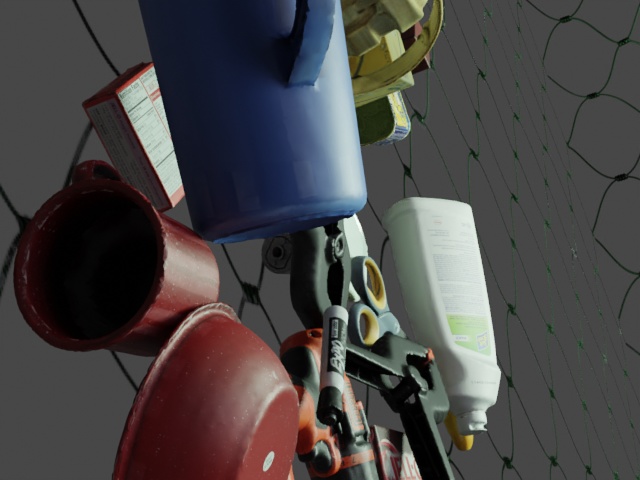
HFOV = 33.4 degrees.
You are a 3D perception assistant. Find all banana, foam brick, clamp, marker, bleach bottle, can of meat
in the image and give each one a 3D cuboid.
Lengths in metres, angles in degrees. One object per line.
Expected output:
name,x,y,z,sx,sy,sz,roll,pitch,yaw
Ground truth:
banana,0.146,0.135,1.194,0.069,0.037,0.198,47,31,-42
foam brick,0.091,-0.232,1.312,0.053,0.078,0.051,56,25,-38
clamp,0.080,0.142,0.948,0.164,0.036,0.209,54,17,9
marker,0.009,0.090,0.771,0.020,0.020,0.121,59,19,-28
bleach bottle,0.135,0.082,1.139,0.102,0.068,0.251,4,66,-29
can of meat,0.058,-0.156,1.197,0.083,0.057,0.102,-9,82,-71
clamp,-0.005,0.001,0.828,0.120,0.039,0.171,-23,114,-56

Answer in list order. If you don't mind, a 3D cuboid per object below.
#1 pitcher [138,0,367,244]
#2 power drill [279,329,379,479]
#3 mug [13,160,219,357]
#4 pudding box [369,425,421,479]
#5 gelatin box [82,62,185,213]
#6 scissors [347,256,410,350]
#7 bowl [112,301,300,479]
pitcher,-0.040,-0.126,0.643,0.149,0.145,0.243,1,78,-74
power drill,-0.014,0.152,0.760,0.187,0.057,0.184,17,53,-68
mug,-0.111,0.010,0.597,0.081,0.093,0.117,32,36,-66
pudding box,0.064,0.213,0.924,0.113,0.039,0.090,32,43,-60
gelatin box,-0.117,-0.069,0.726,0.089,0.030,0.073,64,24,-18
scissors,0.063,0.097,1.048,0.201,0.016,0.096,63,33,-43
bowl,-0.053,0.118,0.593,0.162,0.055,0.162,13,90,-73
